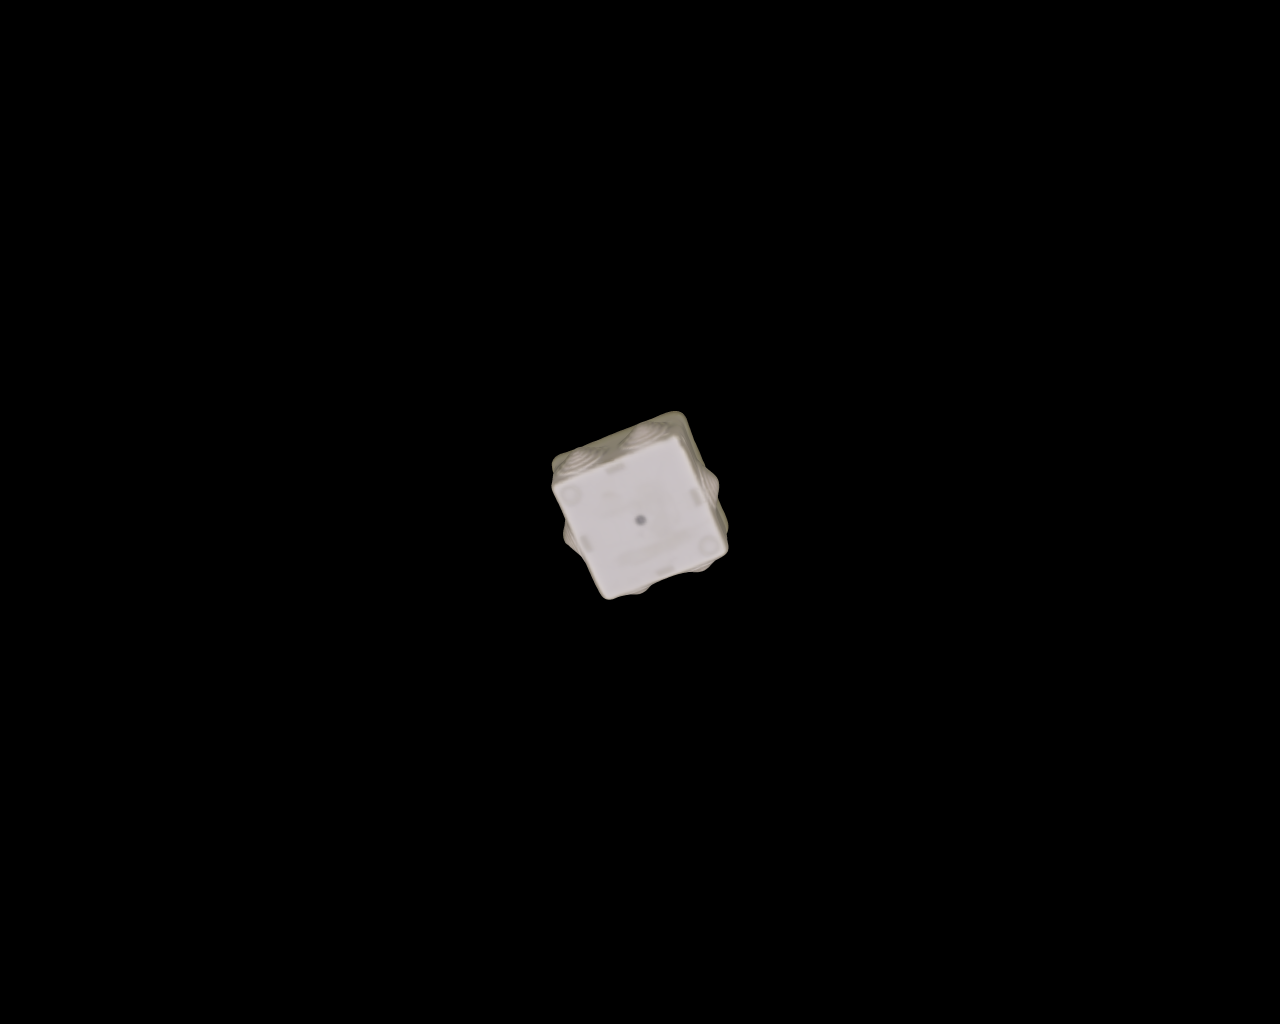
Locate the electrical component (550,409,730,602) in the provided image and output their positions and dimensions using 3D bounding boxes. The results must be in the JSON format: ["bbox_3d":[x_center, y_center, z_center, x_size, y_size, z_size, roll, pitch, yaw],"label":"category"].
[{"bbox_3d":[0.001,-0.003,0.650,0.100,0.099,0.048,-21,18,7],"label":"electrical component"}]
